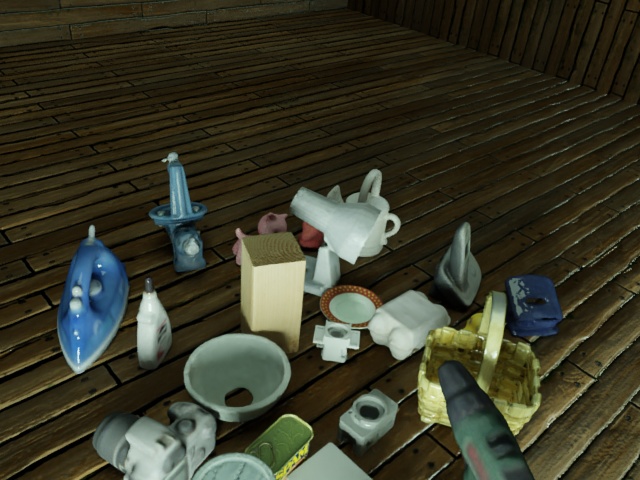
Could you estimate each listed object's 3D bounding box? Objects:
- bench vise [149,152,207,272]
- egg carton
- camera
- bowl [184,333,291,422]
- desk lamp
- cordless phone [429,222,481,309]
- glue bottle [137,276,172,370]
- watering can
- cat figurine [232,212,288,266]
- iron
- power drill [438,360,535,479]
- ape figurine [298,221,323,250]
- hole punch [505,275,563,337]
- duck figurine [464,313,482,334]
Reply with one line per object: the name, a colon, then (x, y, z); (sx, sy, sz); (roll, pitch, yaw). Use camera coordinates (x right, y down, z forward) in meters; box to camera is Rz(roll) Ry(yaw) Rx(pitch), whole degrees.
bench vise: (-0.276, -0.058, 1.190); (0.122, 0.220, 0.206); (-22, 43, -35)
egg carton: (0.167, 0.156, 1.077); (0.151, 0.069, 0.107); (-24, 44, -37)
camera: (-0.237, 0.280, 0.804); (0.136, 0.101, 0.143); (22, 37, 22)
bowl: (-0.131, 0.231, 0.916); (0.167, 0.075, 0.167); (4, 34, -3)
desk lamp: (0.011, 0.004, 1.148); (0.203, 0.214, 0.118); (15, 35, 13)
cordless phone: (0.295, 0.033, 1.176); (0.094, 0.185, 0.148); (17, 36, 16)
glue bottle: (-0.279, 0.131, 0.952); (0.037, 0.173, 0.078); (9, 34, 5)
watering can: (0.097, -0.069, 1.287); (0.172, 0.194, 0.101); (8, 34, 4)
cat figurine: (-0.124, -0.013, 1.238); (0.128, 0.118, 0.067); (-10, 37, -22)
iron: (-0.413, 0.093, 1.015); (0.119, 0.141, 0.258); (-2, 35, -11)
power drill: (0.198, 0.302, 0.742); (0.076, 0.208, 0.229); (-8, 36, -19)
ape figurine: (-0.020, -0.027, 1.298); (0.076, 0.092, 0.078); (20, 37, 20)
hole punch: (0.422, 0.130, 1.137); (0.109, 0.091, 0.101); (-1, 35, -10)
duck figurine: (0.295, 0.172, 1.059); (0.105, 0.086, 0.077); (-17, 40, -30)
